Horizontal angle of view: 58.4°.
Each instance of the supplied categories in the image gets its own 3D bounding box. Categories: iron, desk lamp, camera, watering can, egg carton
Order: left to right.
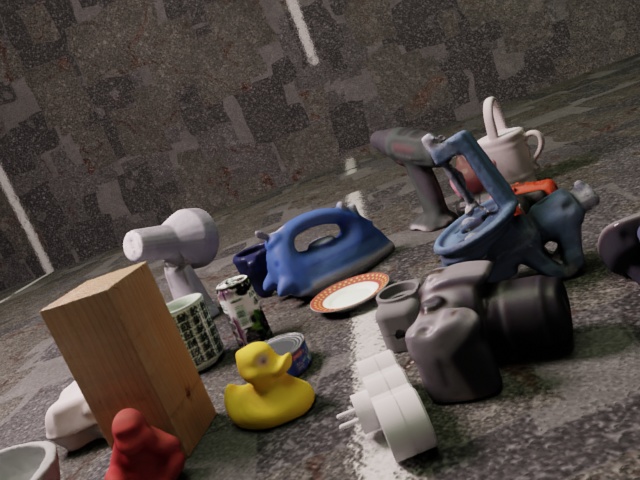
[{"bbox_3d":[-0.287,0.219,0.770,0.150,0.069,0.107,-21,12,-1],"label":"egg carton"},{"bbox_3d":[-0.272,0.059,1.093,0.117,0.214,0.204,-13,15,33],"label":"desk lamp"},{"bbox_3d":[0.009,0.004,1.032,0.259,0.141,0.118,-26,13,-22],"label":"iron"},{"bbox_3d":[0.167,0.075,0.561,0.136,0.101,0.143,-14,14,30],"label":"camera"},{"bbox_3d":[0.362,-0.194,1.171,0.172,0.194,0.101,-18,13,15],"label":"watering can"}]

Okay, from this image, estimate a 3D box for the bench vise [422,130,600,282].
[{"bbox_3d":[0.223,-0.049,0.718,0.207,0.220,0.121,-22,12,-2],"label":"bench vise"}]

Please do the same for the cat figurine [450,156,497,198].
[{"bbox_3d":[0.301,-0.111,1.098,0.128,0.118,0.067,-27,14,-25],"label":"cat figurine"}]

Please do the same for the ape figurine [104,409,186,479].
[{"bbox_3d":[-0.180,0.212,0.570,0.078,0.092,0.076,-23,13,-10],"label":"ape figurine"}]

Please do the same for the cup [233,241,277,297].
[{"bbox_3d":[-0.109,0.062,1.088,0.091,0.095,0.117,-20,12,4],"label":"cup"}]

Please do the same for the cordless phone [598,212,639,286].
[{"bbox_3d":[0.359,-0.055,0.600,0.147,0.185,0.094,-20,13,7],"label":"cordless phone"}]

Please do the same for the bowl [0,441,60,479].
[{"bbox_3d":[-0.328,0.280,0.565,0.167,0.075,0.167,-20,12,5],"label":"bowl"}]

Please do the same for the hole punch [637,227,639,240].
[{"bbox_3d":[0.358,0.018,0.511,0.108,0.091,0.101,-18,13,13],"label":"hole punch"}]

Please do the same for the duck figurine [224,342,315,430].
[{"bbox_3d":[-0.066,0.156,0.637,0.104,0.086,0.078,-16,13,22],"label":"duck figurine"}]

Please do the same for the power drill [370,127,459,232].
[{"bbox_3d":[0.190,-0.126,1.133,0.076,0.208,0.229,-26,13,-21],"label":"power drill"}]
